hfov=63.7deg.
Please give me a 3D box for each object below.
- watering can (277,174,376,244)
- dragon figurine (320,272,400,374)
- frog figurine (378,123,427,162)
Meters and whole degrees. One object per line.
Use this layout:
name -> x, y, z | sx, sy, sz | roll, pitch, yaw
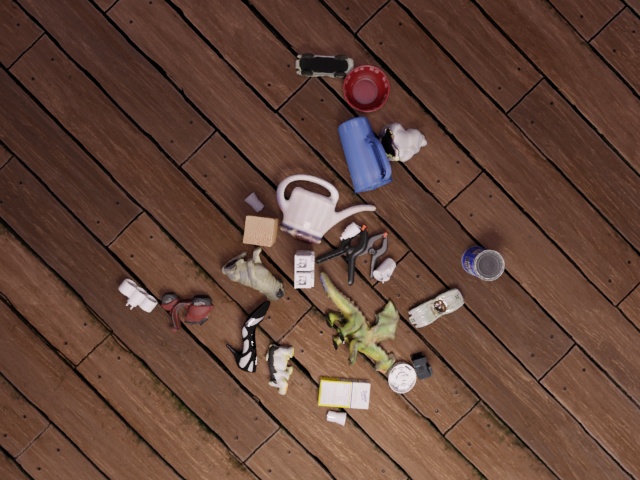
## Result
watering can -> 0.005, -0.089, 1.762 | 0.347, 0.104, 0.224 | 21, 92, -11
dragon figurine -> 0.157, 0.280, 1.786 | 0.244, 0.122, 0.409 | -15, 94, -17
frog figurine -> 0.281, -0.341, 1.772 | 0.161, 0.121, 0.138 | -24, 83, -35
